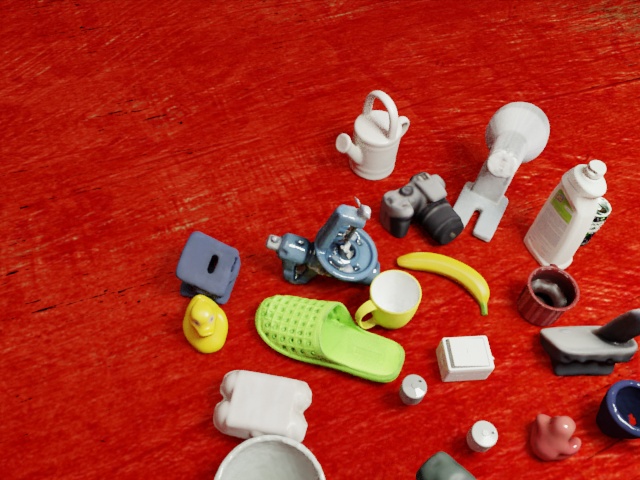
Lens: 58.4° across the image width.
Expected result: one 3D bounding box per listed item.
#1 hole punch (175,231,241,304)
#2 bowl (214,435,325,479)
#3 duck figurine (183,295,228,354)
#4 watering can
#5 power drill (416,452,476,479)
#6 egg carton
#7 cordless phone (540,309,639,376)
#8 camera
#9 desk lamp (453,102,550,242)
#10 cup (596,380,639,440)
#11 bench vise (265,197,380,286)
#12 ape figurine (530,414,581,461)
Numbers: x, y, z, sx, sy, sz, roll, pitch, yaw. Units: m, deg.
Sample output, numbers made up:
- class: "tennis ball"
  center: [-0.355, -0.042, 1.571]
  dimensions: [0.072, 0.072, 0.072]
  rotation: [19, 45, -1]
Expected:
- class: "hole punch"
  center: [-0.200, 0.049, 1.043]
  dimensions: [0.101, 0.091, 0.109]
  rotation: [11, 56, 4]
- class: "bowl"
  center: [-0.074, 0.379, 0.839]
  dimensions: [0.167, 0.075, 0.167]
  rotation: [2, 56, -3]
- class: "duck figurine"
  center: [-0.201, 0.134, 0.989]
  dimensions: [0.077, 0.086, 0.104]
  rotation: [-13, 58, -12]
- class: "watering can"
  center: [0.114, -0.218, 1.183]
  dimensions: [0.100, 0.194, 0.173]
  rotation: [31, 60, 17]
- class: "power drill"
  center: [0.215, 0.398, 0.765]
  dimensions: [0.076, 0.208, 0.229]
  rotation: [-34, 64, -23]
- class: "egg carton"
  center: [-0.091, 0.269, 0.915]
  dimensions: [0.150, 0.069, 0.107]
  rotation: [9, 56, 2]
- class: "cordless phone"
  center: [0.469, 0.154, 0.962]
  dimensions: [0.147, 0.185, 0.094]
  rotation: [-4, 56, -6]
- class: "camera"
  center: [0.211, -0.057, 1.137]
  dimensions: [0.143, 0.101, 0.136]
  rotation: [-26, 61, -19]
- class: "desk lamp"
  center: [0.357, -0.140, 1.136]
  dimensions: [0.117, 0.213, 0.203]
  rotation: [25, 58, 13]
- class: "cup"
  center: [0.502, 0.293, 0.925]
  dimensions: [0.117, 0.095, 0.092]
  rotation: [39, 62, 21]
- class: "bench vise"
  center: [0.011, 0.013, 1.004]
  dimensions: [0.207, 0.220, 0.121]
  rotation: [-7, 57, -9]
- class: "ape figurine"
  center: [0.376, 0.308, 0.908]
  dimensions: [0.076, 0.092, 0.077]
  rotation: [-25, 61, -19]
